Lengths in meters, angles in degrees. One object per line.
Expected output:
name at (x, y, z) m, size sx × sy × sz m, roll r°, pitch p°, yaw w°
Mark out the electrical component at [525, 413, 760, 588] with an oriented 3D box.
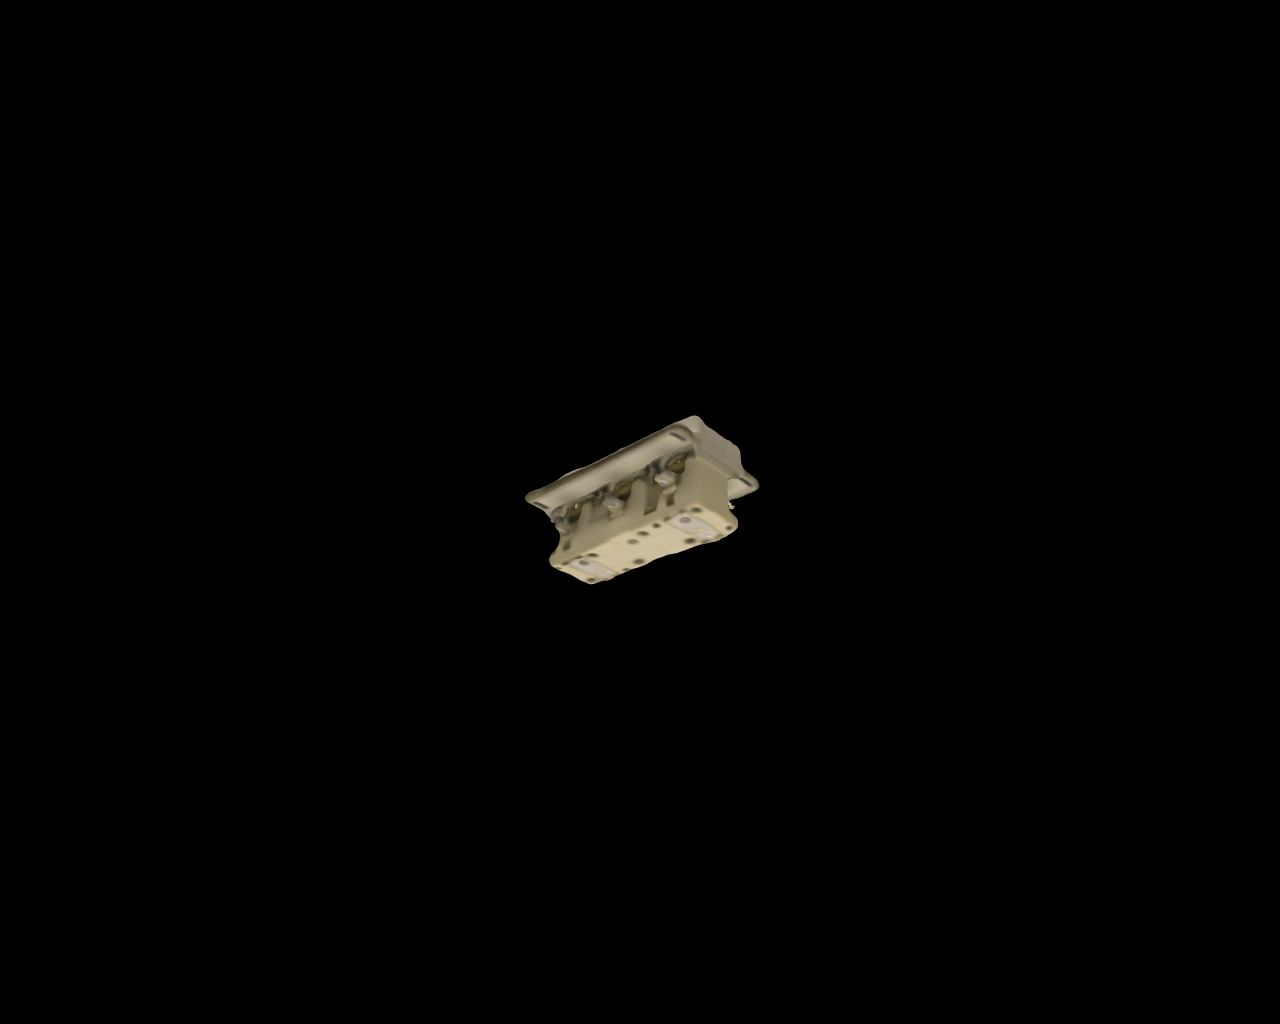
electrical component at (0.001, -0.003, 0.650) m, size 0.121 × 0.063 × 0.078 m, roll -22°, pitch -36°, yaw 34°
